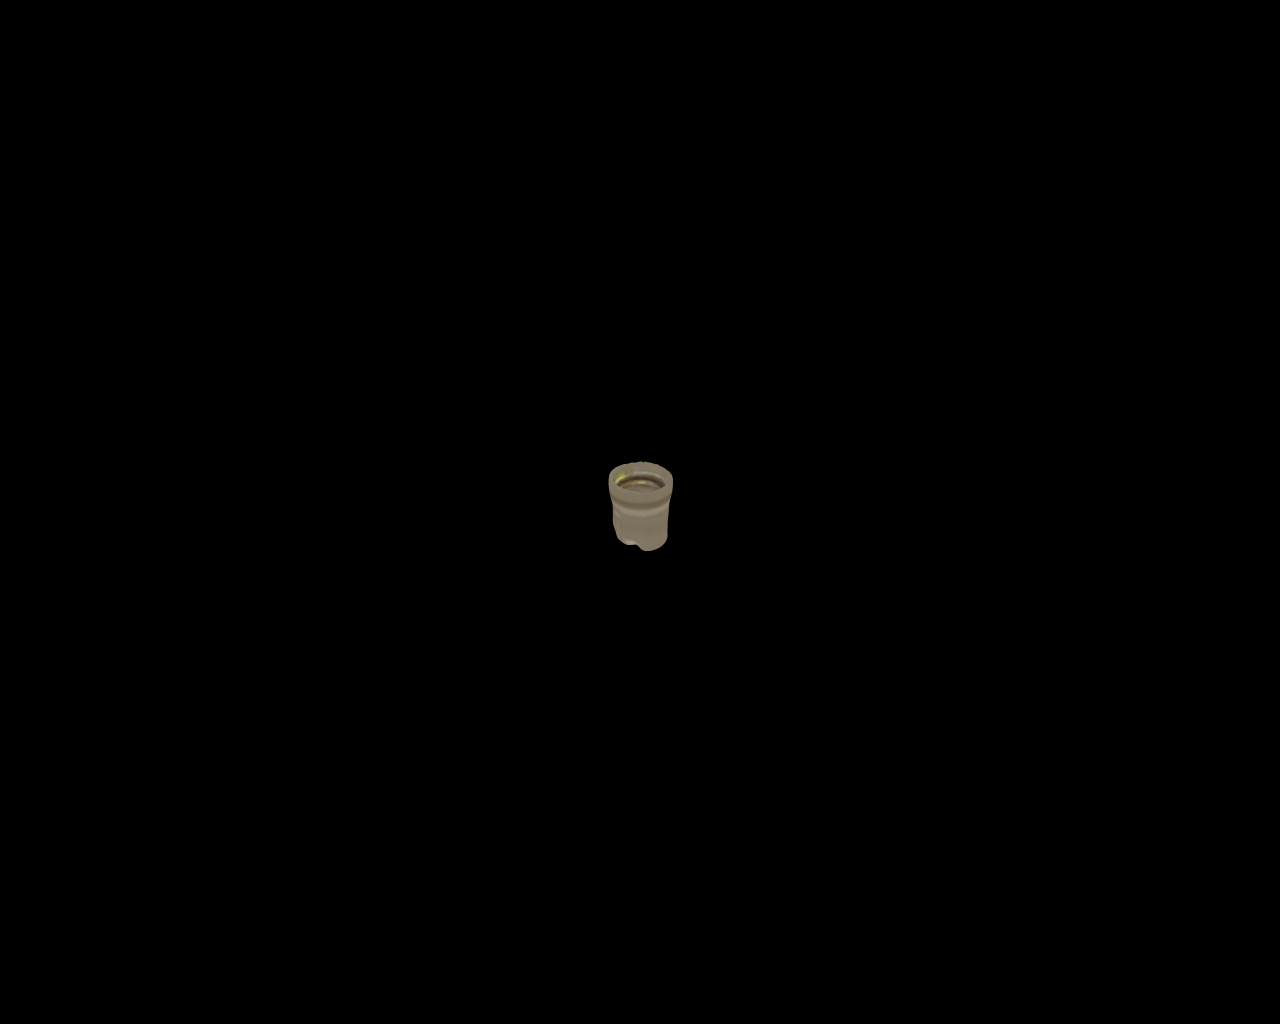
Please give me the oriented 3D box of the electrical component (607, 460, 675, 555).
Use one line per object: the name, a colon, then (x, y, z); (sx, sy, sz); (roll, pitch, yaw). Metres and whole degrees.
electrical component: (0.001, -0.003, 0.650); (0.040, 0.046, 0.040); (0, 31, 0)
